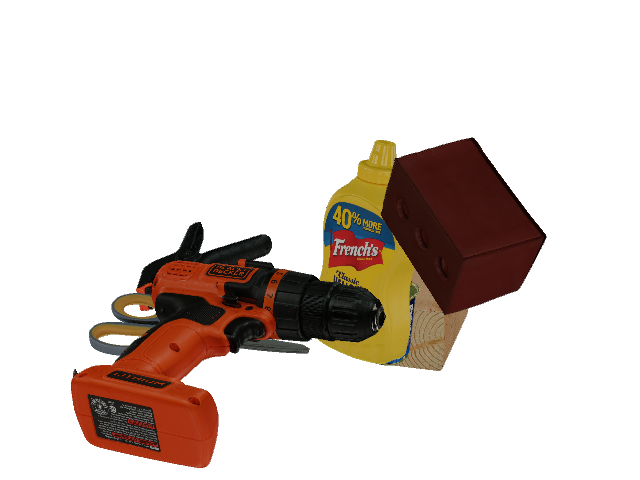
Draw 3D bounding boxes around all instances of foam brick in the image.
[{"bbox_3d":[0.077,-0.008,0.590,0.051,0.078,0.053,-17,-34,-21],"label":"foam brick"}]

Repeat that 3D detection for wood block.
[{"bbox_3d":[0.156,0.103,1.558,0.091,0.090,0.205,5,20,16],"label":"wood block"}]

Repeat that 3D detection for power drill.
[{"bbox_3d":[-0.067,0.077,0.739,0.185,0.057,0.187,5,28,24],"label":"power drill"}]

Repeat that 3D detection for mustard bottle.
[{"bbox_3d":[0.044,0.006,0.945,0.096,0.192,0.058,22,22,39],"label":"mustard bottle"}]

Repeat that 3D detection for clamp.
[{"bbox_3d":[-0.136,0.028,1.207,0.120,0.039,0.171,0,30,30],"label":"clamp"}]

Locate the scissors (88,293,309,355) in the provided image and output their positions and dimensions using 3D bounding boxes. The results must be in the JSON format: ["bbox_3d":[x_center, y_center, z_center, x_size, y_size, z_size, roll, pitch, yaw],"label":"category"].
[{"bbox_3d":[-0.116,0.080,1.011,0.201,0.016,0.096,-1,33,-9],"label":"scissors"}]

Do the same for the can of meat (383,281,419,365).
[{"bbox_3d":[0.054,0.081,1.172,0.102,0.084,0.057,20,30,30],"label":"can of meat"}]
